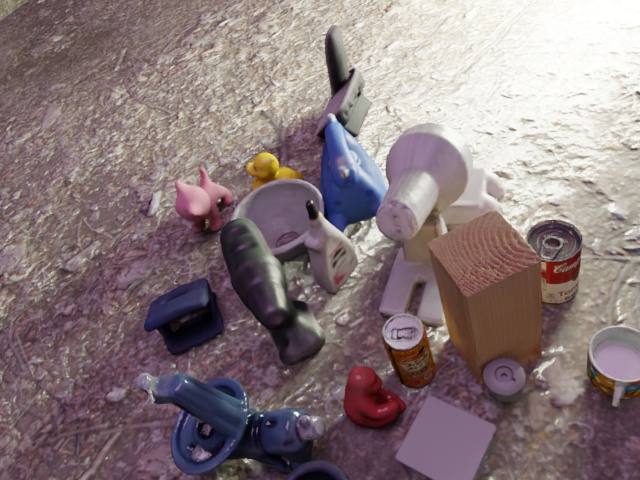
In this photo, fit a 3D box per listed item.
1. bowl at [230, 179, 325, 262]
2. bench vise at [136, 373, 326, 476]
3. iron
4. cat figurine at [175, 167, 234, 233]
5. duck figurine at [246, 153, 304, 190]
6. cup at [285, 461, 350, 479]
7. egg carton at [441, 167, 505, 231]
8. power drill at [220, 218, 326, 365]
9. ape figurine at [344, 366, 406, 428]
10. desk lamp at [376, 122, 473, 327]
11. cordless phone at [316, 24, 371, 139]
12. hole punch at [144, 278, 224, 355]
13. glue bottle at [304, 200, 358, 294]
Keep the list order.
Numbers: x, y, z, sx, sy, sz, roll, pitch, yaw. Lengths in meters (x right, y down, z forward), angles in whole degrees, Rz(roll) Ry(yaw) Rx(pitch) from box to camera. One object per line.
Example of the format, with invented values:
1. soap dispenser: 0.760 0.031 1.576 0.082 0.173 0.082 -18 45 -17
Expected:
1. bowl: -0.064 -0.020 0.963 0.167 0.075 0.167 -11 48 12
2. bench vise: -0.106 0.204 0.688 0.207 0.220 0.121 -19 47 5
3. iron: 0.038 -0.138 0.978 0.118 0.142 0.258 -18 47 6
4. cat figurine: -0.220 -0.075 1.041 0.067 0.118 0.128 -4 50 19
5. duck figurine: -0.087 -0.122 1.051 0.104 0.086 0.077 1 52 22
6. cup: 0.018 0.306 0.638 0.117 0.095 0.091 -5 50 17
7. egg carton: 0.210 -0.061 0.896 0.150 0.070 0.107 1 52 22
8. power drill: -0.064 0.079 0.786 0.075 0.209 0.229 -30 47 -5
9. ape figurine: 0.061 0.191 0.722 0.076 0.092 0.077 -21 47 3
10. desk lamp: 0.140 -0.023 0.792 0.117 0.214 0.203 6 54 26
11. cordless phone: 0.026 -0.298 1.090 0.094 0.185 0.147 1 52 22
12. hole punch: -0.219 0.109 0.901 0.108 0.091 0.101 -25 47 -1
13. glue bottle: 0.008 0.003 0.848 0.037 0.173 0.078 19 60 33
